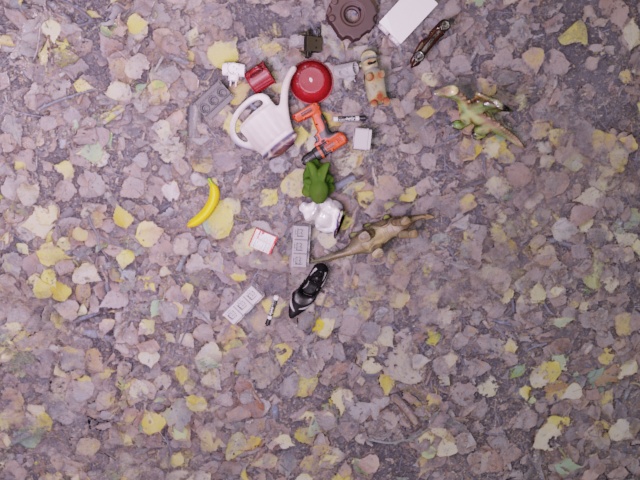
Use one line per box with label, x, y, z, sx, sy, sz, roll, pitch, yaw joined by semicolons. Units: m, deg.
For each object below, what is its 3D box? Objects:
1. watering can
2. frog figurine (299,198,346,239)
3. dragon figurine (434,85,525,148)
watering can;-0.161;-0.420;1.789;0.344;0.105;0.223;-36;97;22
frog figurine;0.006;-0.093;1.850;0.160;0.125;0.134;21;139;10
dragon figurine;0.577;-0.429;1.777;0.410;0.243;0.122;24;92;-3
